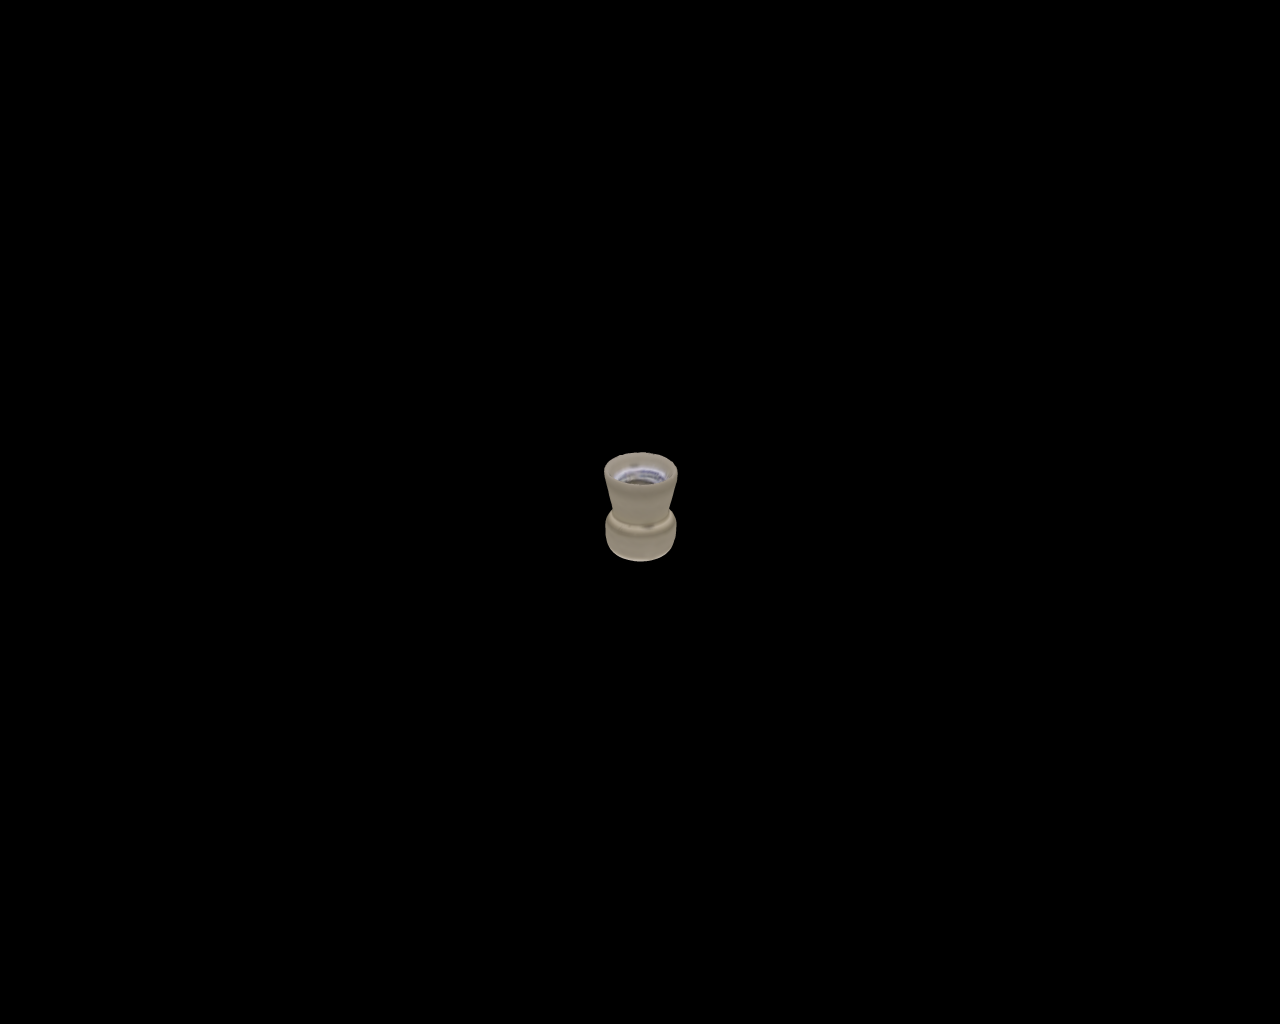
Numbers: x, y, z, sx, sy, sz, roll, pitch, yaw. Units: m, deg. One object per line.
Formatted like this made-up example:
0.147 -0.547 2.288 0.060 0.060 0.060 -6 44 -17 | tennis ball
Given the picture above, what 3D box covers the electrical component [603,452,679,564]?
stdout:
0.001 -0.003 0.650 0.045 0.055 0.045 0 30 0 | electrical component
